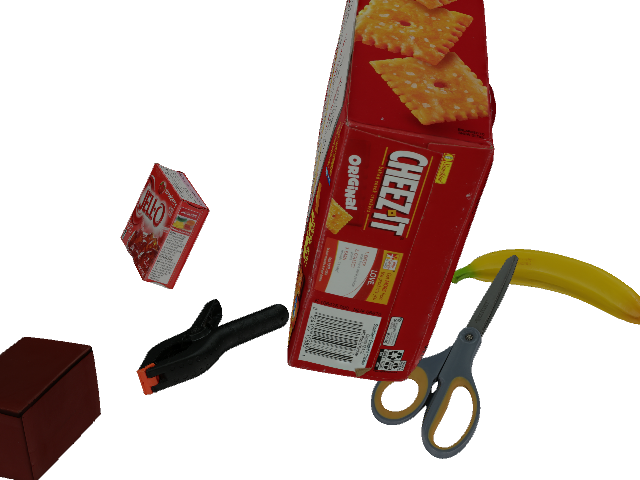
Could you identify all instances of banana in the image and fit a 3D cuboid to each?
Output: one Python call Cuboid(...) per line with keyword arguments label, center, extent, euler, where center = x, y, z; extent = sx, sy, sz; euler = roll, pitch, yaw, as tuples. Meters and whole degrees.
Cuboid(label="banana", center=(0.232, 0.042, 1.058), extent=(0.198, 0.037, 0.069), euler=(10, 46, 26))

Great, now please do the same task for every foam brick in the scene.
Cuboid(label="foam brick", center=(-0.180, 0.102, 0.658), extent=(0.053, 0.051, 0.078), euler=(7, 28, 21))

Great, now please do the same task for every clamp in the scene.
Cuboid(label="clamp", center=(-0.114, 0.106, 1.109), extent=(0.120, 0.039, 0.171), euler=(-10, 21, 37))

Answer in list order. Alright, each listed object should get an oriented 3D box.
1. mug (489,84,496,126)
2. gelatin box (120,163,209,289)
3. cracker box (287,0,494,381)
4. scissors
Cuboid(label="mug", center=(0.075, -0.095, 0.792), extent=(0.117, 0.081, 0.093), euler=(6, 13, 30))
Cuboid(label="gelatin box", center=(-0.128, -0.013, 0.863), extent=(0.030, 0.073, 0.089), euler=(20, 15, -29))
Cuboid(label="cracker box", center=(0.037, -0.059, 0.559), extent=(0.072, 0.164, 0.213), euler=(10, 44, -3))
Cuboid(label="scissors", center=(0.102, 0.086, 0.881), extent=(0.096, 0.201, 0.016), euler=(8, -37, 13))
